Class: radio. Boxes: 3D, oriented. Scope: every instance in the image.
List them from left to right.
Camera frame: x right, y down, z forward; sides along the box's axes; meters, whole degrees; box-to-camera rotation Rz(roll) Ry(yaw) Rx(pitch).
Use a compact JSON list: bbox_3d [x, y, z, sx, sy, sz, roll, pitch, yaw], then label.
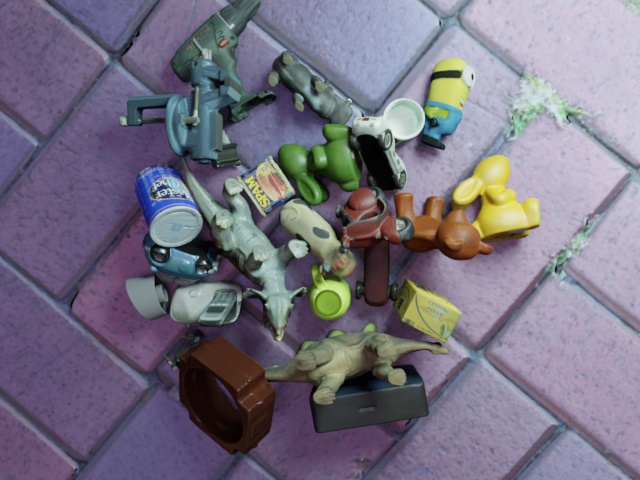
[{"bbox_3d":[0.098,0.321,1.104,0.230,0.131,0.073,-9,94,3],"label":"radio"}]

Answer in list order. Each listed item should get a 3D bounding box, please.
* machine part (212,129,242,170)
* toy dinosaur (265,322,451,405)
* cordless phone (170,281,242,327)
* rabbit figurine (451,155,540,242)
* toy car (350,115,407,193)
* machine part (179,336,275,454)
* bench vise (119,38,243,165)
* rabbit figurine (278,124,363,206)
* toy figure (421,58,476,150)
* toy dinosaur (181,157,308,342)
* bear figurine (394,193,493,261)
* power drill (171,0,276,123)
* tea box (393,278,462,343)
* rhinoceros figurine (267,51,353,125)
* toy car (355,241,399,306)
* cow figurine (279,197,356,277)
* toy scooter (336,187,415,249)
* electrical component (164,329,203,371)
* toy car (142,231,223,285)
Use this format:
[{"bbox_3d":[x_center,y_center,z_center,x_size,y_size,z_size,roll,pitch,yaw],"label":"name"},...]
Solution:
[{"bbox_3d":[-0.220,-0.211,1.114,0.039,0.084,0.139,-34,80,47],"label":"machine part"},{"bbox_3d":[0.019,0.242,1.067,0.472,0.198,0.105,-9,93,9],"label":"toy dinosaur"},{"bbox_3d":[-0.238,0.143,1.079,0.147,0.184,0.088,2,99,2],"label":"cordless phone"},{"bbox_3d":[0.349,-0.085,1.091,0.162,0.122,0.173,-7,80,12],"label":"rabbit figurine"},{"bbox_3d":[0.117,-0.162,1.053,0.074,0.201,0.056,5,59,28],"label":"toy car"},{"bbox_3d":[-0.188,0.310,1.082,0.202,0.087,0.200,27,126,26],"label":"machine part"},{"bbox_3d":[-0.276,-0.257,1.036,0.241,0.129,0.223,0,100,12],"label":"bench vise"},{"bbox_3d":[-0.002,-0.153,1.102,0.170,0.121,0.159,0,100,20],"label":"rabbit figurine"},{"bbox_3d":[0.250,-0.276,1.083,0.089,0.082,0.180,22,97,-2],"label":"toy figure"},{"bbox_3d":[-0.155,0.013,1.095,0.131,0.192,0.405,-29,70,-35],"label":"toy dinosaur"},{"bbox_3d":[0.232,-0.028,1.025,0.120,0.196,0.132,4,88,-23],"label":"bear figurine"},{"bbox_3d":[-0.174,-0.361,1.094,0.232,0.086,0.207,-31,96,6],"label":"power drill"},{"bbox_3d":[0.208,0.136,1.068,0.098,0.169,0.068,27,96,-2],"label":"tea box"},{"bbox_3d":[-0.019,-0.297,1.079,0.190,0.112,0.073,38,110,-6],"label":"rhinoceros figurine"},{"bbox_3d":[0.119,0.037,1.119,0.089,0.053,0.202,-1,83,10],"label":"toy car"},{"bbox_3d":[-0.002,-0.003,1.088,0.195,0.127,0.085,45,97,1],"label":"cow figurine"},{"bbox_3d":[0.084,-0.035,1.038,0.135,0.184,0.075,-22,127,-12],"label":"toy scooter"},{"bbox_3d":[-0.283,0.244,1.157,0.078,0.045,0.102,44,95,1],"label":"electrical component"},{"bbox_3d":[-0.293,0.041,1.124,0.162,0.109,0.102,21,122,-11],"label":"toy car"}]
